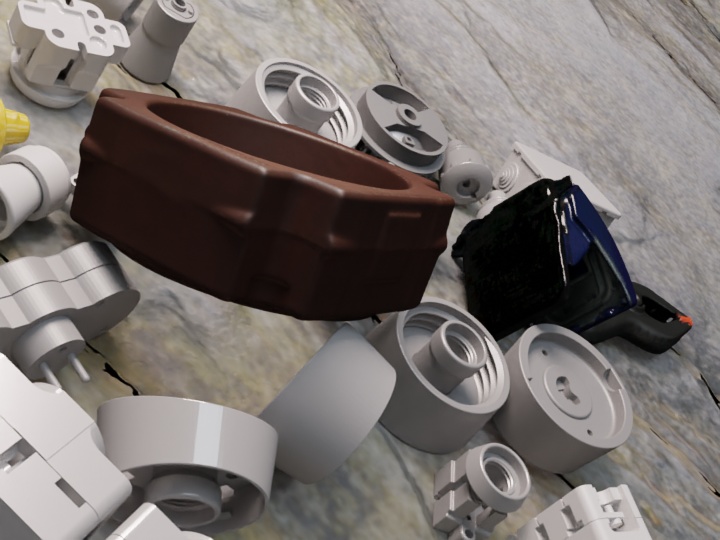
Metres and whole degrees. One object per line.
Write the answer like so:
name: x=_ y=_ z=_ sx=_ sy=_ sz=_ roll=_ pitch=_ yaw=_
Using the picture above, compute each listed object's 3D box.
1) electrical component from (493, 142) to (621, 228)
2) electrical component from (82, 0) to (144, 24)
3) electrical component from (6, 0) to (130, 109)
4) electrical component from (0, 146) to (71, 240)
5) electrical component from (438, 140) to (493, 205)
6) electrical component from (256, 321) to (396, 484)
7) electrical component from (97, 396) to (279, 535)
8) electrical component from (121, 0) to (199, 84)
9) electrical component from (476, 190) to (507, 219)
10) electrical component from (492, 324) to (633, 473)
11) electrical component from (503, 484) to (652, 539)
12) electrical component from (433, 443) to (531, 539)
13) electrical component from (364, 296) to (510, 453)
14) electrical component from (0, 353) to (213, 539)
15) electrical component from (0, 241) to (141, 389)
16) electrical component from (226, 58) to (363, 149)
electrical component: x=0.180 y=-0.066 z=1.001 sx=0.100 sy=0.048 sz=0.099 roll=20 pitch=24 yaw=-28
electrical component: x=-0.194 y=-0.221 z=0.836 sx=0.047 sy=0.055 sz=0.055 roll=39 pitch=37 yaw=-11
electrical component: x=-0.209 y=-0.150 z=0.749 sx=0.078 sy=0.057 sz=0.058 roll=5 pitch=51 yaw=-39
electrical component: x=-0.211 y=-0.048 z=0.657 sx=0.045 sy=0.045 sz=0.055 roll=44 pitch=37 yaw=3
electrical component: x=0.091 y=-0.093 z=0.971 sx=0.048 sy=0.048 sz=0.062 roll=21 pitch=36 yaw=-26
electrical component: x=-0.027 y=0.079 z=0.653 sx=0.064 sy=0.099 sz=0.099 roll=40 pitch=37 yaw=-12
electrical component: x=-0.093 y=0.101 z=0.576 sx=0.099 sy=0.099 sz=0.064 roll=20 pitch=48 yaw=-26
electrical component: x=-0.152 y=-0.180 z=0.822 sx=0.044 sy=0.065 sz=0.044 roll=24 pitch=41 yaw=-23
electrical component: x=0.124 y=-0.045 z=0.952 sx=0.043 sy=0.043 sz=0.062 roll=25 pitch=39 yaw=-22
electrical component: x=0.145 y=0.102 z=0.812 sx=0.108 sy=0.060 sz=0.108 roll=24 pitch=41 yaw=-22
electrical component: x=0.142 y=0.186 z=0.702 sx=0.050 sy=0.089 sz=0.055 roll=8 pitch=48 yaw=-36
electrical component: x=0.080 y=0.146 z=0.715 sx=0.048 sy=0.055 sz=0.066 roll=28 pitch=39 yaw=-18
electrical component: x=0.057 y=0.069 z=0.767 sx=0.108 sy=0.060 sz=0.108 roll=24 pitch=41 yaw=-22
electrical component: x=-0.134 y=0.138 z=0.492 sx=0.186 sy=0.105 sz=0.060 roll=44 pitch=37 yaw=3
electrical component: x=-0.178 y=0.036 z=0.597 sx=0.138 sy=0.052 sz=0.073 roll=-19 pitch=68 yaw=-50
electrical component: x=-0.049 y=-0.122 z=0.861 sx=0.108 sy=0.060 sz=0.108 roll=24 pitch=41 yaw=-22
